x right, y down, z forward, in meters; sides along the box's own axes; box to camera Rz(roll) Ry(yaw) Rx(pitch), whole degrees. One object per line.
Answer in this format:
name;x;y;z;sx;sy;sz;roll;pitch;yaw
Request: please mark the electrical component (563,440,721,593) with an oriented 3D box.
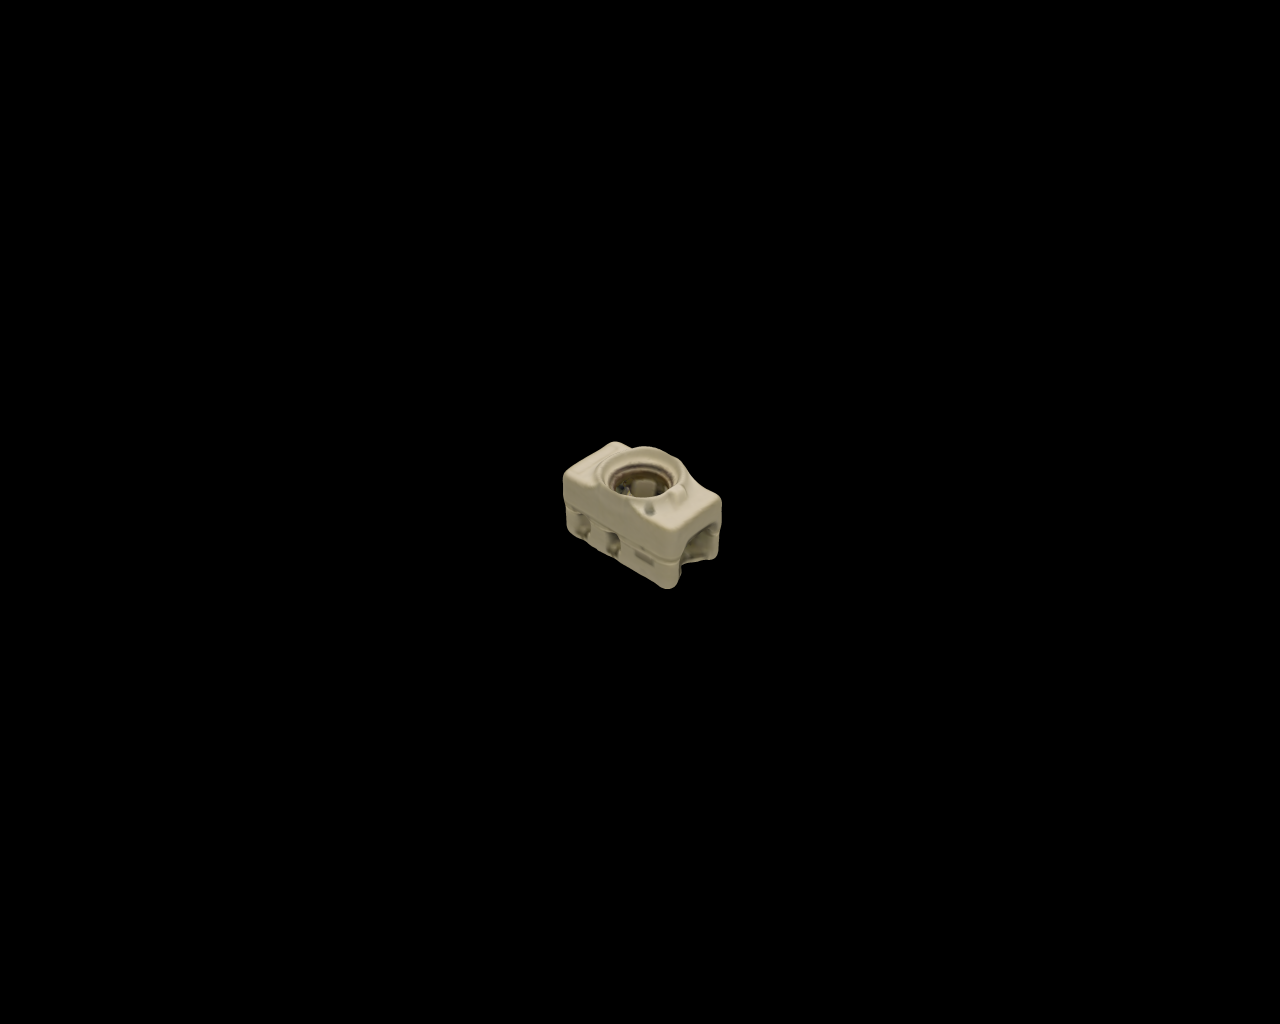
electrical component;0.001;-0.003;0.650;0.089;0.055;0.050;30;46;33
